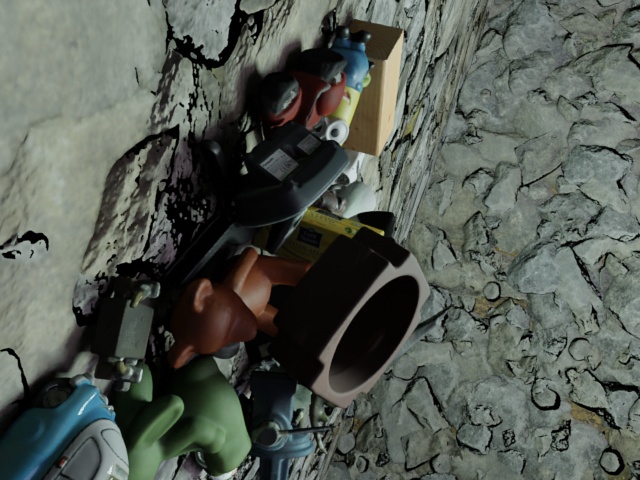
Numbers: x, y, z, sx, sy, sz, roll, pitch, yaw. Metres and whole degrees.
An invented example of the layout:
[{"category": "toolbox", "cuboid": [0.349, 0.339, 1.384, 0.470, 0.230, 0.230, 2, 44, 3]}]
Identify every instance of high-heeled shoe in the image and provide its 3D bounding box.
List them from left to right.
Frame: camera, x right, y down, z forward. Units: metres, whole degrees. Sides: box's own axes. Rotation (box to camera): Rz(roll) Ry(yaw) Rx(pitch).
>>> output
[{"category": "high-heeled shoe", "cuboid": [0.009, 0.027, 0.871, 0.145, 0.086, 0.248, -18, 161, -36]}]

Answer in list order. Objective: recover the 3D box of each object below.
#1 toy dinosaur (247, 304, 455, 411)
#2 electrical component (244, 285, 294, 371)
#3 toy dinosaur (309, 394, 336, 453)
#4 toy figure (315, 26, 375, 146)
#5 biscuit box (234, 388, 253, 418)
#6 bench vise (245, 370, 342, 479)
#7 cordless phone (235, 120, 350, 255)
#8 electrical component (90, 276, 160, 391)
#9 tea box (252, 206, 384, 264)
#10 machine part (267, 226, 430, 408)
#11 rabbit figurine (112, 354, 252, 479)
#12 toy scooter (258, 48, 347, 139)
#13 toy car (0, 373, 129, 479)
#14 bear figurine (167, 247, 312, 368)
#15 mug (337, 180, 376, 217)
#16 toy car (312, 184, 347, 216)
[{"category": "toy dinosaur", "cuboid": [0.033, 0.205, 0.942, 0.131, 0.405, 0.192, 52, 33, -42]}, {"category": "electrical component", "cuboid": [-0.062, 0.114, 0.790, 0.058, 0.115, 0.134, 78, -5, -63]}, {"category": "toy dinosaur", "cuboid": [0.041, 0.228, 1.170, 0.105, 0.199, 0.471, -6, 118, -68]}, {"category": "toy figure", "cuboid": [0.026, -0.218, 0.802, 0.089, 0.082, 0.180, 4, 102, -73]}, {"category": "biscuit box", "cuboid": [-0.141, 0.274, 0.848, 0.202, 0.063, 0.059, 78, 33, -63]}, {"category": "bench vise", "cuboid": [-0.064, 0.301, 0.744, 0.223, 0.129, 0.240, 158, -63, -77]}, {"category": "cordless phone", "cuboid": [-0.050, -0.033, 0.638, 0.146, 0.089, 0.184, -52, 172, -47]}, {"category": "electrical component", "cuboid": [-0.177, 0.086, 0.498, 0.078, 0.045, 0.102, 70, 27, -67]}, {"category": "tea box", "cuboid": [-0.002, -0.002, 0.793, 0.098, 0.170, 0.068, -35, 141, -68]}, {"category": "machine part", "cuboid": [0.041, 0.099, 0.676, 0.201, 0.087, 0.200, -51, 147, -8]}, {"category": "rabbit figurine", "cuboid": [-0.170, 0.214, 0.587, 0.170, 0.121, 0.158, -32, 138, -43]}, {"category": "toy scooter", "cuboid": [-0.025, -0.164, 0.697, 0.184, 0.075, 0.135, -48, 153, -48]}, {"category": "toy car", "cuboid": [-0.211, 0.197, 0.434, 0.162, 0.103, 0.109, -56, 160, -38]}, {"category": "bear figurine", "cuboid": [-0.091, 0.080, 0.632, 0.196, 0.132, 0.120, -70, 178, -78]}, {"category": "mug", "cuboid": [0.054, -0.054, 1.117, 0.107, 0.081, 0.109, -45, 154, -38]}, {"category": "toy car", "cuboid": [0.018, -0.063, 0.949, 0.202, 0.053, 0.089, 3, 67, -73]}]
